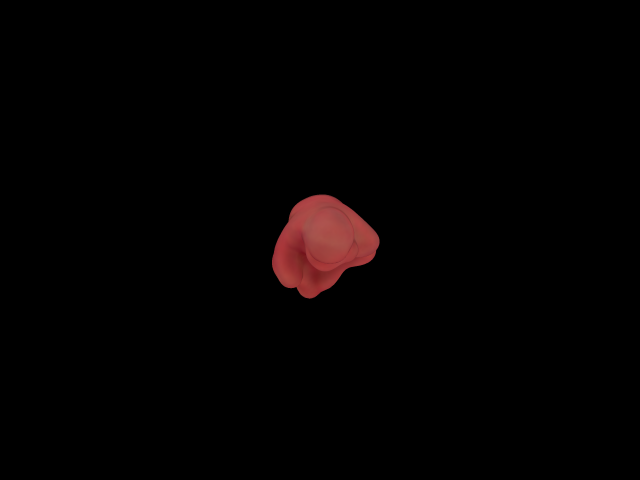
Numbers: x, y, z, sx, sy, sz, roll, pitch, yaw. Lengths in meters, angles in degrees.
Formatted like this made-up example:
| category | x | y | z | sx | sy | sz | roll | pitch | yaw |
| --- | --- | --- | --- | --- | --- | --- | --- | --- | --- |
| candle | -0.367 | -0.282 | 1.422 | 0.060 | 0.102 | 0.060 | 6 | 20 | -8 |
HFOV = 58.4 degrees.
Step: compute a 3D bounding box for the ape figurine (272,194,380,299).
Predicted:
| category | x | y | z | sx | sy | sz | roll | pitch | yaw |
| --- | --- | --- | --- | --- | --- | --- | --- | --- | --- |
| ape figurine | 0.004 | 0.001 | 0.400 | 0.078 | 0.092 | 0.076 | 0 | 82 | 0 |
